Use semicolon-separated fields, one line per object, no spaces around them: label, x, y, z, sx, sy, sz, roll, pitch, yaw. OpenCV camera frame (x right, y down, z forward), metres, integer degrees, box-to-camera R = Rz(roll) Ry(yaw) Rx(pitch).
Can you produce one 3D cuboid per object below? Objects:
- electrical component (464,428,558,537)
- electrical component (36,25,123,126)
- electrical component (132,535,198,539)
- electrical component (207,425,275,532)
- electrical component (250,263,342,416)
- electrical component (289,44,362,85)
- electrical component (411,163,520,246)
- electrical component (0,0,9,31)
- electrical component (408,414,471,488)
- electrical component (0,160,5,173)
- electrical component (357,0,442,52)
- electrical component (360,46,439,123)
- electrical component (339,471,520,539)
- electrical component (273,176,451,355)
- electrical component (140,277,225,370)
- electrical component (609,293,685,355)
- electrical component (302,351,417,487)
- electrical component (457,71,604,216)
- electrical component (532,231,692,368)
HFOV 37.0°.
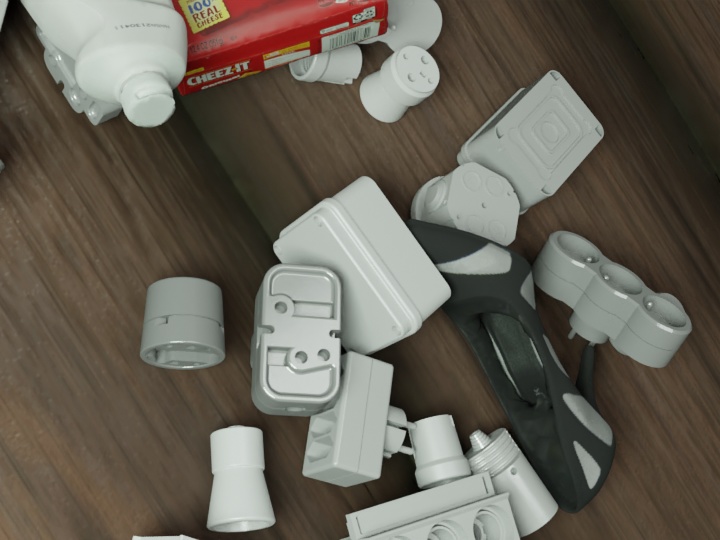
electrical component;0.109;0.157;0.815;0.043;0.043;0.081;-36;93;-36
electrical component;-0.176;-0.147;0.741;0.057;0.058;0.078;-32;91;-33
electrical component;-0.110;0.226;0.639;0.063;0.079;0.121;33;55;-44
electrical component;-0.080;0.136;0.707;0.044;0.044;0.065;8;64;-30
electrical component;-0.045;0.050;0.740;0.054;0.059;0.095;5;70;-12
electrical component;-0.027;-0.167;0.853;0.046;0.040;0.040;4;70;-36
electrical component;0.086;-0.043;0.869;0.080;0.051;0.080;11;67;-28
electrical component;-0.264;-0.154;0.676;0.062;0.096;0.061;7;41;-30
electrical component;0.057;0.134;0.794;0.040;0.040;0.046;-2;69;-33
electrical component;-0.264;-0.075;0.638;0.099;0.099;0.064;35;64;-17
electrical component;0.006;-0.206;0.858;0.138;0.052;0.073;9;26;-29
electrical component;0.032;-0.151;0.873;0.045;0.055;0.045;11;67;-28
electrical component;0.045;0.195;0.748;0.121;0.063;0.078;-9;78;-34
electrical component;0.000;0.000;0.783;0.057;0.078;0.113;-39;95;-38
electrical component;-0.117;0.035;0.713;0.055;0.055;0.047;11;63;-28
electrical component;0.249;0.047;0.935;0.045;0.055;0.045;11;67;-29
electrical component;0.008;0.111;0.766;0.076;0.047;0.083;20;63;-25
electrical component;0.147;-0.108;0.927;0.078;0.057;0.113;50;55;-7
electrical component;0.200;0.036;0.898;0.138;0.073;0.052;39;34;21
